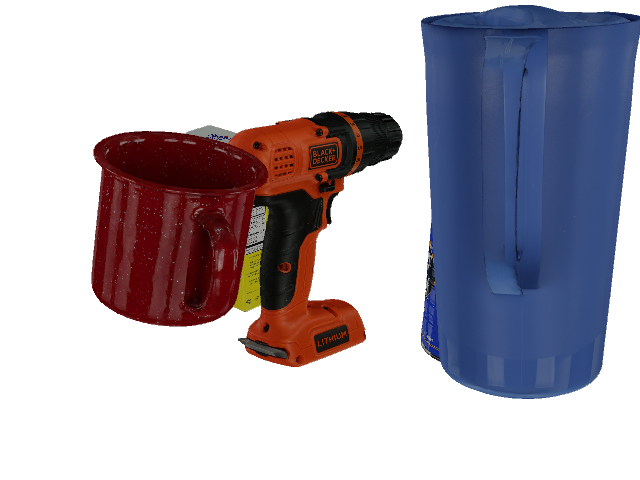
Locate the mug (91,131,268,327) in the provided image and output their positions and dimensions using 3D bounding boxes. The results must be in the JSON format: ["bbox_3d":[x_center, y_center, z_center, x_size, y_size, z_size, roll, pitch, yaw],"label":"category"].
[{"bbox_3d":[-0.074,-0.001,0.570,0.093,0.081,0.117,-4,26,-33],"label":"mug"}]

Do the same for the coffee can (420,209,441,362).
[{"bbox_3d":[0.149,0.035,0.988,0.103,0.140,0.103,2,20,-1],"label":"coffee can"}]

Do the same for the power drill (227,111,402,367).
[{"bbox_3d":[0.000,-0.007,0.837,0.057,0.188,0.184,11,18,41],"label":"power drill"}]

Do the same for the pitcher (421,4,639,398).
[{"bbox_3d":[0.127,-0.024,0.677,0.149,0.243,0.145,-10,18,-26],"label":"pitcher"}]

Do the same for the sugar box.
[{"bbox_3d":[-0.097,-0.023,1.105,0.048,0.176,0.093,-23,30,-38],"label":"sugar box"}]
